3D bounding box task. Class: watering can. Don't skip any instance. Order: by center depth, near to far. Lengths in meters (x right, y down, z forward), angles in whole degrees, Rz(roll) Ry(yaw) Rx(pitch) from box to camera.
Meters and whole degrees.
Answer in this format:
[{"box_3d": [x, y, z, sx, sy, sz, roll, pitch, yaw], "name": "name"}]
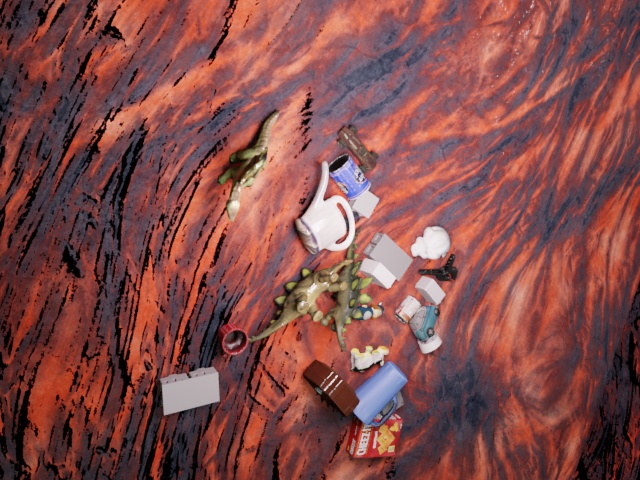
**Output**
[{"box_3d": [0.006, -0.094, 1.859, 0.226, 0.105, 0.342, -34, 117, -19], "name": "watering can"}]

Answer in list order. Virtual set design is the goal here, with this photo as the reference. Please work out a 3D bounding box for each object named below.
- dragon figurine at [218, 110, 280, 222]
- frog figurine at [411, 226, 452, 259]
[{"box_3d": [-0.206, -0.251, 1.653, 0.121, 0.244, 0.411, 29, 87, -24], "name": "dragon figurine"}, {"box_3d": [0.451, 0.012, 2.112, 0.159, 0.121, 0.138, 0, 80, -24], "name": "frog figurine"}]
